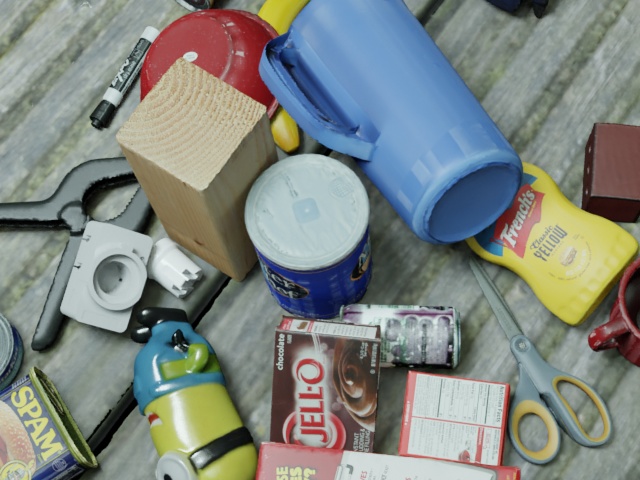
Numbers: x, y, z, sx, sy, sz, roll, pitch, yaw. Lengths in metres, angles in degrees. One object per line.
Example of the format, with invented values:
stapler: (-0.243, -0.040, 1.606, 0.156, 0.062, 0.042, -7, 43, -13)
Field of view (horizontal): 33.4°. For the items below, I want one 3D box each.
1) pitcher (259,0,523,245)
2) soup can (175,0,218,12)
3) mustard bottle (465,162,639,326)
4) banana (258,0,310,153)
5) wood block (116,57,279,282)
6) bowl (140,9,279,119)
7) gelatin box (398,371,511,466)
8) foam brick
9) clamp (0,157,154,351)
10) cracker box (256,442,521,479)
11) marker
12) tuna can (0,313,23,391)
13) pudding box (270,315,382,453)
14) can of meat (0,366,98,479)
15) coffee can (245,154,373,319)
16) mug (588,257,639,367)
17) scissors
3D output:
pitcher: (0.064, -0.112, 0.946, 0.149, 0.145, 0.243, -36, 55, 5)
soup can: (-0.111, -0.292, 1.098, 0.068, 0.068, 0.102, 32, 73, 15)
mustard bottle: (0.185, -0.016, 0.967, 0.192, 0.058, 0.096, 40, 99, 19)
banana: (-0.040, -0.181, 1.064, 0.069, 0.037, 0.197, 7, 69, 7)
wood block: (-0.094, -0.054, 0.926, 0.091, 0.206, 0.090, 31, 73, 15)
bowl: (-0.115, -0.163, 1.030, 0.162, 0.055, 0.162, -7, 70, 19)
gelatin box: (0.116, 0.154, 0.915, 0.089, 0.030, 0.073, 6, 81, 10)
foam brick: (0.272, -0.062, 0.985, 0.051, 0.053, 0.078, 6, 68, 7)
clamp: (-0.228, -0.005, 1.008, 0.210, 0.036, 0.164, -29, 79, -11)
cracker box: (0.050, 0.259, 0.864, 0.214, 0.072, 0.164, 4, 68, 7)
marker: (-0.197, -0.164, 1.079, 0.020, 0.020, 0.121, 24, 72, 13)
tuna can: (-0.316, 0.103, 0.974, 0.086, 0.034, 0.086, -2, 68, 4)
pudding box: (0.005, 0.125, 0.908, 0.090, 0.039, 0.113, 5, 106, 6)
can of meat: (-0.257, 0.176, 0.929, 0.084, 0.057, 0.102, -33, 70, -6)
coffee can: (-0.006, 0.001, 0.933, 0.103, 0.140, 0.103, -2, 68, 4)
mug: (0.285, 0.069, 0.916, 0.117, 0.081, 0.093, -23, 69, -5)
scissors: (0.169, 0.113, 0.943, 0.096, 0.016, 0.202, -39, 70, -11)
